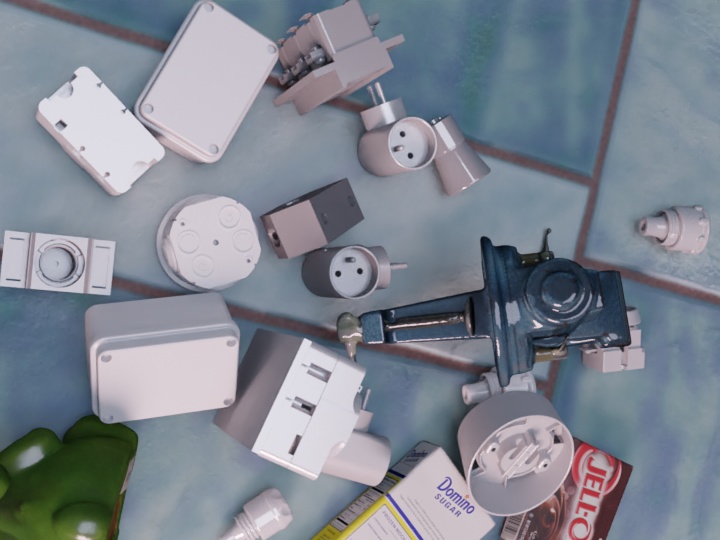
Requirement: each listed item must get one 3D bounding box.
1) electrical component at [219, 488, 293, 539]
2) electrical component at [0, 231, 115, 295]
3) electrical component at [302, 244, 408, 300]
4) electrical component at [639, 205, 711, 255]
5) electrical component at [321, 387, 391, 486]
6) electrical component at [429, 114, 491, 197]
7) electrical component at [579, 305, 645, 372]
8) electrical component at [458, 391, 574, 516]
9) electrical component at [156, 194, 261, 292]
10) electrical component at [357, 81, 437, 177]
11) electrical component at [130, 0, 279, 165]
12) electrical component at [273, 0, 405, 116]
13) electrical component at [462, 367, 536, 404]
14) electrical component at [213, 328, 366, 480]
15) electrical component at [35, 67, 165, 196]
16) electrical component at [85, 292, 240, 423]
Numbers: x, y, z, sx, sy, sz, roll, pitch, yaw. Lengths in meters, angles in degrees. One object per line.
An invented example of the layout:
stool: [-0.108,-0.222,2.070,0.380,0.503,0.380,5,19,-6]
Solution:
electrical component: [-0.088,0.209,0.890,0.061,0.035,0.035,-30,100,-14]
electrical component: [-0.231,-0.005,0.821,0.081,0.064,0.042,6,89,-19]
electrical component: [0.000,0.000,0.896,0.079,0.077,0.043,-7,92,-20]
electrical component: [0.297,-0.040,1.020,0.062,0.048,0.048,3,89,-13]
electrical component: [-0.012,0.135,0.910,0.077,0.044,0.079,19,84,-19]
electrical component: [0.080,-0.103,0.944,0.044,0.044,0.065,-34,97,-16]
electrical component: [0.236,0.062,0.998,0.066,0.048,0.055,-4,100,-19]
electrical component: [0.134,0.155,0.928,0.099,0.064,0.099,-7,129,-9]
electrical component: [-0.121,-0.022,0.866,0.080,0.051,0.080,0,90,-20]
electrical component: [0.024,-0.119,0.904,0.043,0.077,0.079,-23,98,-18]
electrical component: [-0.125,-0.149,0.861,0.078,0.057,0.113,31,80,-17]
electrical component: [-0.025,-0.170,0.862,0.079,0.121,0.063,-26,96,-18]
electrical component: [0.123,0.107,0.960,0.062,0.048,0.048,-6,92,-12]
electrical component: [-0.055,0.101,0.838,0.062,0.150,0.089,27,81,-16]
electrical component: [-0.203,-0.105,0.834,0.050,0.056,0.089,-46,104,-14]
electrical component: [-0.154,0.068,0.836,0.113,0.057,0.078,-6,125,-20]
